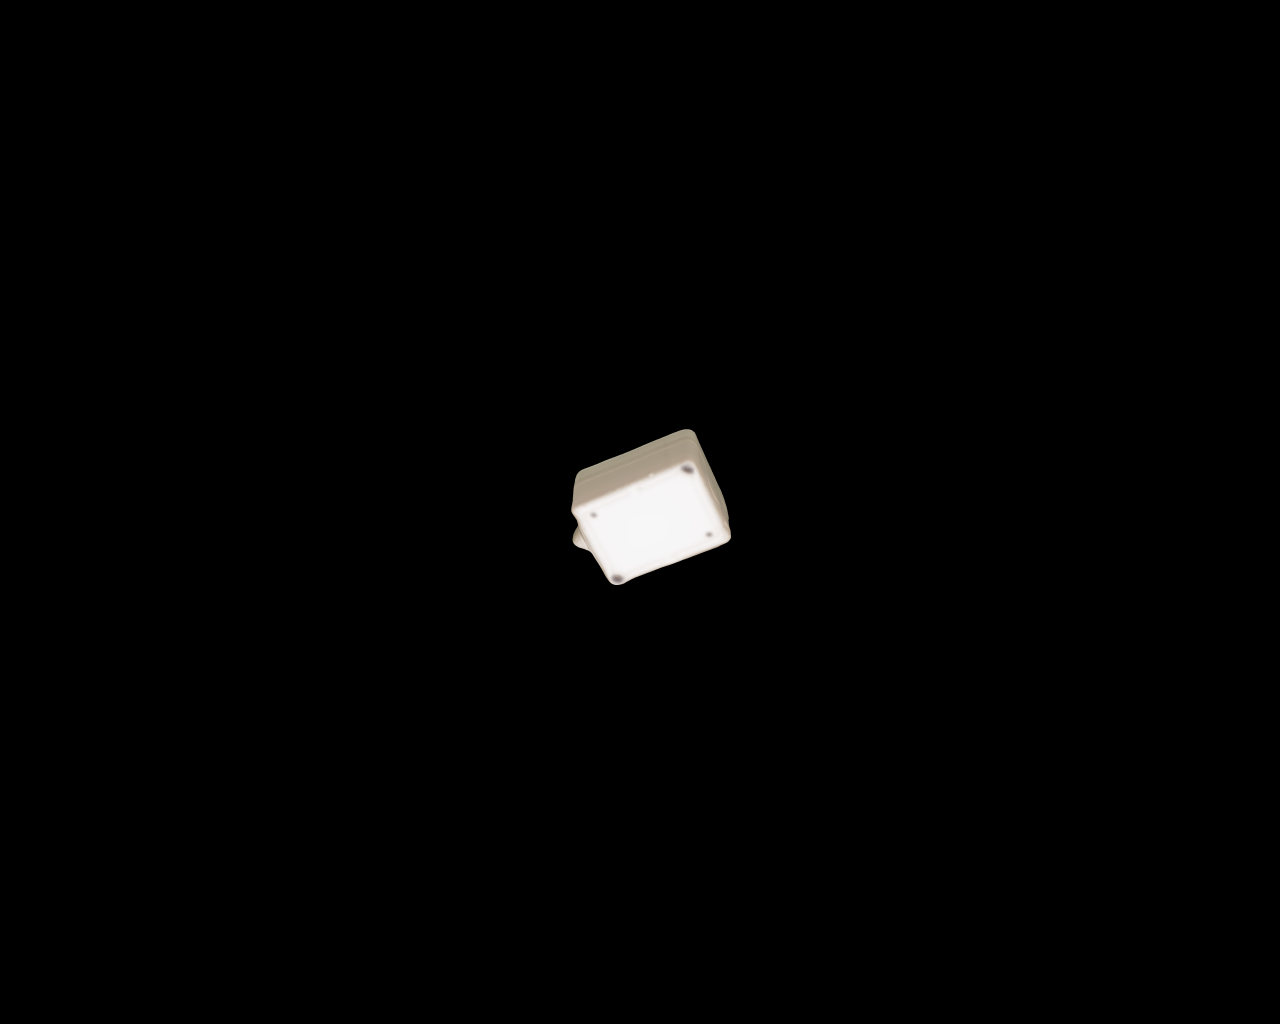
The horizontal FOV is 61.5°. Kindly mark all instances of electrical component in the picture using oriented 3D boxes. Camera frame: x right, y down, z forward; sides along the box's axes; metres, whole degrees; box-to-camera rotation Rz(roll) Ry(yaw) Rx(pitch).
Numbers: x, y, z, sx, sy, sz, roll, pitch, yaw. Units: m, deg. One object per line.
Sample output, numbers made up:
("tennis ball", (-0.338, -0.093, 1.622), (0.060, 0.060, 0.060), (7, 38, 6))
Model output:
("electrical component", (0.001, -0.003, 0.650), (0.096, 0.061, 0.061), (-21, 25, 10))
